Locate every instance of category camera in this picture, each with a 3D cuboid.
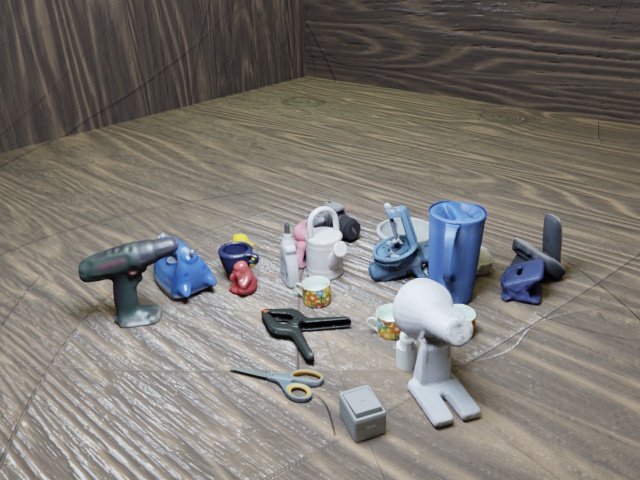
[{"bbox_3d":[0.044,-0.051,1.723,0.143,0.101,0.136,-23,34,-34],"label":"camera"}]

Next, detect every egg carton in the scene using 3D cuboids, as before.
[{"bbox_3d":[0.385,0.047,1.542,0.107,0.069,0.149,-18,31,-28],"label":"egg carton"}]

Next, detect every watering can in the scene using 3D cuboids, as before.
[{"bbox_3d":[0.016,0.005,1.512,0.172,0.194,0.101,19,34,36],"label":"watering can"}]

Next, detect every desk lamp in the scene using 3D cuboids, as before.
[{"bbox_3d":[0.226,0.202,1.091,0.118,0.214,0.202,-10,28,-15],"label":"desk lamp"}]

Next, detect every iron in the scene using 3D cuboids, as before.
[{"bbox_3d":[-0.381,0.051,1.506,0.119,0.141,0.257,-23,34,-35],"label":"iron"}]

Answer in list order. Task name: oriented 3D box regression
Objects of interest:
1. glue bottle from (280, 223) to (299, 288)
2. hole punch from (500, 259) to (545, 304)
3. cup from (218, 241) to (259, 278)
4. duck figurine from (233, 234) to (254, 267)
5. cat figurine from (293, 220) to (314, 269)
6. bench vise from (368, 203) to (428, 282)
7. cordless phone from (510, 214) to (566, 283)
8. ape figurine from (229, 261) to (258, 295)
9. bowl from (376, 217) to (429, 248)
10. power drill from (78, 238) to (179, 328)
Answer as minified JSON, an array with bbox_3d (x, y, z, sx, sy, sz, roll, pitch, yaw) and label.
[{"bbox_3d":[-0.081,0.035,1.483,0.037,0.173,0.078,-12,29,-19],"label":"glue bottle"},{"bbox_3d":[0.500,0.096,1.416,0.100,0.091,0.109,8,29,20],"label":"hole punch"},{"bbox_3d":[-0.209,0.065,1.519,0.117,0.095,0.092,11,30,24],"label":"cup"},{"bbox_3d":[-0.225,0.023,1.612,0.104,0.086,0.078,13,31,28],"label":"duck figurine"},{"bbox_3d":[-0.052,0.000,1.610,0.067,0.118,0.128,9,29,21],"label":"cat figurine"},{"bbox_3d":[0.227,-0.001,1.481,0.208,0.220,0.121,-11,29,-17],"label":"bench vise"},{"bbox_3d":[0.572,0.004,1.487,0.094,0.185,0.147,-14,30,-22],"label":"cordless phone"},{"bbox_3d":[-0.199,0.094,1.463,0.076,0.092,0.077,-7,27,-9],"label":"ape figurine"},{"bbox_3d":[0.244,0.000,1.639,0.167,0.075,0.167,-1,27,1],"label":"bowl"},{"bbox_3d":[-0.435,0.097,1.345,0.230,0.208,0.075,-6,27,-8],"label":"power drill"}]
